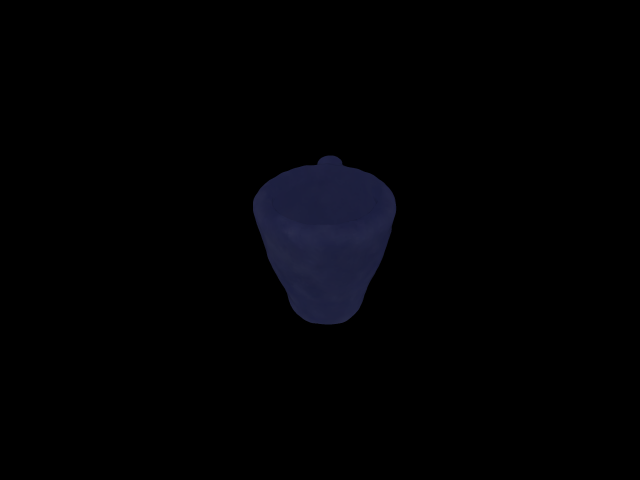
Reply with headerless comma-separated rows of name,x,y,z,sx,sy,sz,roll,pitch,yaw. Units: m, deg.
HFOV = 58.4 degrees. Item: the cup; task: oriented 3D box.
cup,0.004,0.001,0.400,0.091,0.095,0.117,1,34,2
